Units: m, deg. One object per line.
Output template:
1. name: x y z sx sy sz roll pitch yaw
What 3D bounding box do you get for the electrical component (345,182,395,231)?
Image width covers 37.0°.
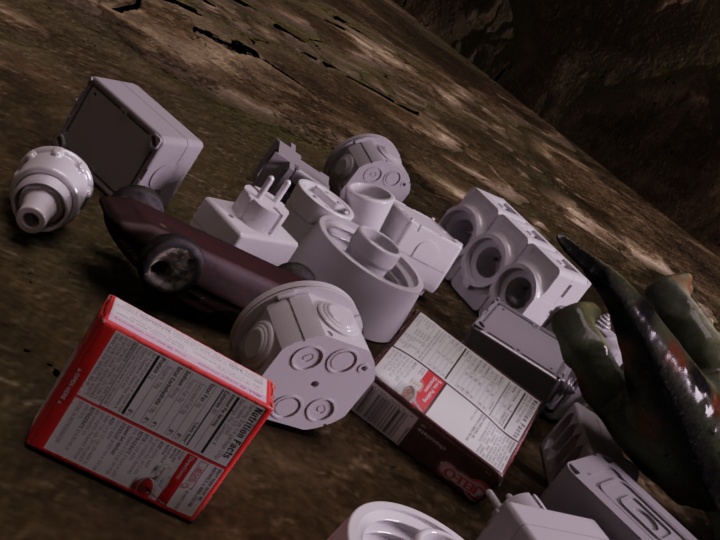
1. electrical component: 0.002 -0.039 0.947 0.044 0.065 0.044 13 22 -5

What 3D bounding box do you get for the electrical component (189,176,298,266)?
1. electrical component: -0.077 -0.035 0.777 0.047 0.076 0.066 45 20 30

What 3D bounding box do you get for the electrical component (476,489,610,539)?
1. electrical component: 0.101 0.159 0.641 0.083 0.047 0.075 20 23 -38

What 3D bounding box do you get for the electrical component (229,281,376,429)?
1. electrical component: -0.033 0.050 0.632 0.080 0.080 0.051 22 27 -34

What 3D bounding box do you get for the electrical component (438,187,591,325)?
1. electrical component: 0.141 -0.003 1.065 0.062 0.089 0.150 17 25 -44

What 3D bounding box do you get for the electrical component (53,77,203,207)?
1. electrical component: -0.172 -0.096 0.789 0.096 0.061 0.061 41 18 19

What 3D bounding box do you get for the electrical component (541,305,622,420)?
1. electrical component: 0.180 0.075 0.923 0.061 0.096 0.061 45 21 30

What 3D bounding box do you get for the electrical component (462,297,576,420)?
1. electrical component: 0.127 0.079 0.866 0.096 0.061 0.062 32 30 12

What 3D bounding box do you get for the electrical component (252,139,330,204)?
1. electrical component: -0.062 -0.080 0.981 0.064 0.042 0.081 34 18 -15

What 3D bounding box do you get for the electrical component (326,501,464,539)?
1. electrical component: 0.026 0.154 0.495 0.108 0.060 0.108 31 18 -11

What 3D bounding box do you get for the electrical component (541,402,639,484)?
1. electrical component: 0.183 0.152 0.807 0.076 0.047 0.083 33 18 -7

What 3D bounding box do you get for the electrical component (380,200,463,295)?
1. electrical component: 0.041 -0.025 1.002 0.062 0.061 0.096 27 11 -25

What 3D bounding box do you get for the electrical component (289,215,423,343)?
1. electrical component: 0.000 0.000 0.852 0.108 0.060 0.108 31 18 -11

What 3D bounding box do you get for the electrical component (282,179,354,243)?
1. electrical component: -0.041 -0.042 0.908 0.055 0.047 0.055 32 17 -11

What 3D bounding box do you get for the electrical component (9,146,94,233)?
1. electrical component: -0.191 -0.043 0.650 0.048 0.048 0.062 30 25 -15

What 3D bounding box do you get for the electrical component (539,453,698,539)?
1. electrical component: 0.167 0.179 0.692 0.113 0.057 0.078 44 20 26

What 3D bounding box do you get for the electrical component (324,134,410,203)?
1. electrical component: 0.008 -0.091 1.074 0.080 0.080 0.051 22 27 -35
